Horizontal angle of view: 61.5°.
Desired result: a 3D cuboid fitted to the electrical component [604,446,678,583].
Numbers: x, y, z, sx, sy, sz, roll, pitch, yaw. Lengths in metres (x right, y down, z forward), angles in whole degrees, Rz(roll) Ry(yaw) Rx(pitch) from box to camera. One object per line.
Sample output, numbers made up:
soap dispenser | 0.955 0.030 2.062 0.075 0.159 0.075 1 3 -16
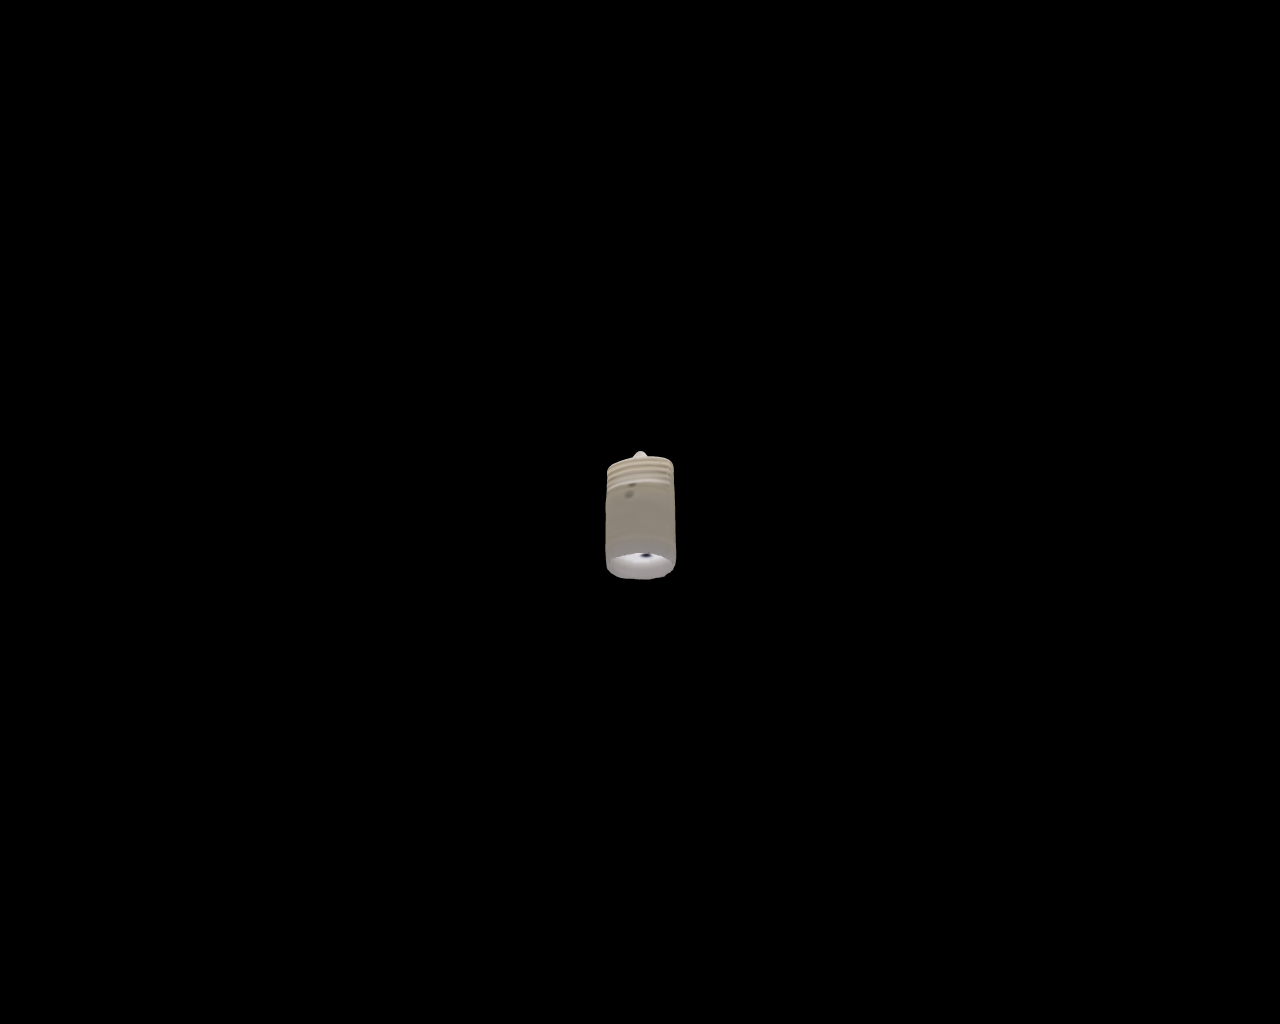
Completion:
electrical component | 0.001 -0.003 0.650 0.043 0.081 0.043 0 -26 0
